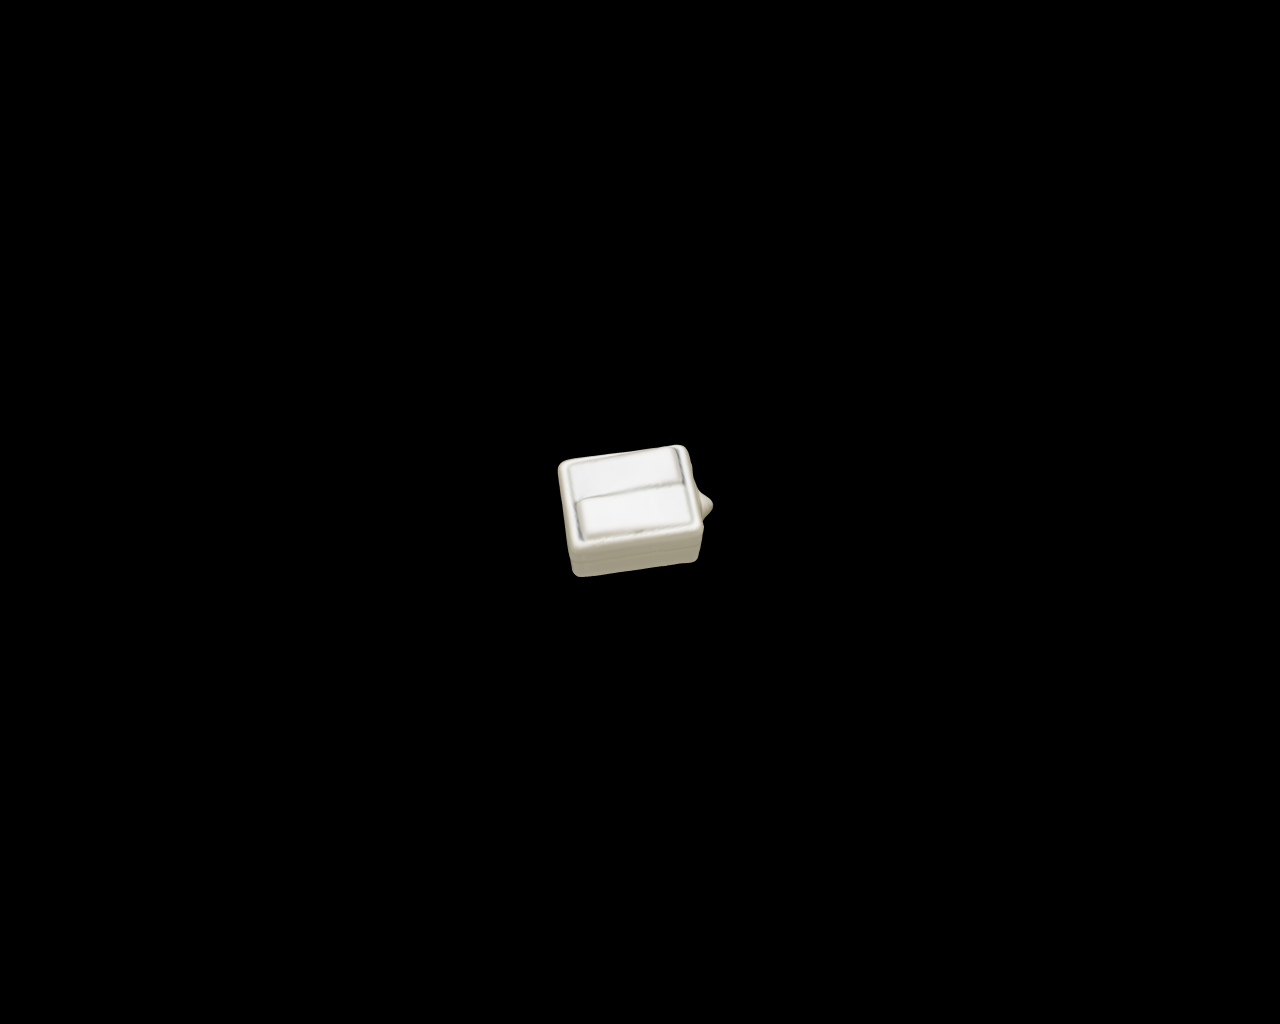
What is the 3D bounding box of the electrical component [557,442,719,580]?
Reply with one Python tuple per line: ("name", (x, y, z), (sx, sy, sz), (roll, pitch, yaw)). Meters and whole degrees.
("electrical component", (0.001, -0.003, 0.650), (0.096, 0.062, 0.061), (-8, -23, -3))
